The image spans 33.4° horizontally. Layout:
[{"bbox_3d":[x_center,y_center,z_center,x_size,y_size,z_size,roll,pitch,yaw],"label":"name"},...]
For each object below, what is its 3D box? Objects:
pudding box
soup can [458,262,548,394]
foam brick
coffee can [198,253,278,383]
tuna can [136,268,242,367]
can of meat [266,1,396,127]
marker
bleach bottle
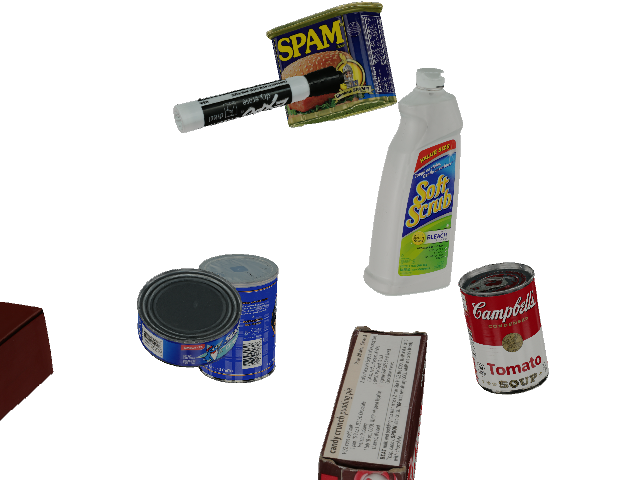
[{"bbox_3d":[0.022,0.102,0.465,0.039,0.090,0.113,6,24,5],"label":"pudding box"},{"bbox_3d":[0.167,0.080,0.970,0.068,0.102,0.068,-11,18,4],"label":"soup can"},{"bbox_3d":[-0.224,0.082,0.712,0.053,0.051,0.078,7,29,23],"label":"foam brick"},{"bbox_3d":[-0.108,0.100,1.391,0.103,0.140,0.103,2,20,-1],"label":"coffee can"},{"bbox_3d":[-0.108,0.064,0.882,0.086,0.034,0.086,5,41,-4],"label":"tuna can"},{"bbox_3d":[0.010,-0.147,0.904,0.102,0.084,0.057,-10,1,37],"label":"can of meat"},{"bbox_3d":[-0.039,-0.096,0.719,0.121,0.020,0.020,-18,6,-20],"label":"marker"},{"bbox_3d":[0.107,-0.067,1.203,0.102,0.251,0.068,-7,22,-25],"label":"bleach bottle"}]
